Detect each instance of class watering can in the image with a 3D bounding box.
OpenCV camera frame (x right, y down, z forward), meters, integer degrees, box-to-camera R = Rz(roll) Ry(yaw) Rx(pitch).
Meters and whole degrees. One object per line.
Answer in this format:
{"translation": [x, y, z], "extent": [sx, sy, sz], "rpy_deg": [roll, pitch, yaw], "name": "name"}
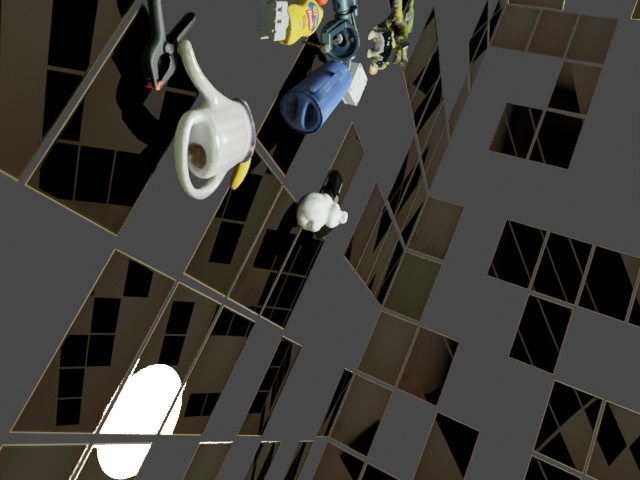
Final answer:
{"translation": [-0.228, -0.257, 1.110], "extent": [0.104, 0.341, 0.228], "rpy_deg": [19, 30, 21], "name": "watering can"}

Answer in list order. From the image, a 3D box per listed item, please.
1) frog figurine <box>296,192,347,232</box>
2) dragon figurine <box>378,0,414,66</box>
{"translation": [0.005, -0.086, 1.703], "extent": [0.160, 0.140, 0.120], "rpy_deg": [19, -27, 24], "name": "frog figurine"}
{"translation": [0.297, -0.809, 1.905], "extent": [0.122, 0.248, 0.400], "rpy_deg": [15, -35, 12], "name": "dragon figurine"}
